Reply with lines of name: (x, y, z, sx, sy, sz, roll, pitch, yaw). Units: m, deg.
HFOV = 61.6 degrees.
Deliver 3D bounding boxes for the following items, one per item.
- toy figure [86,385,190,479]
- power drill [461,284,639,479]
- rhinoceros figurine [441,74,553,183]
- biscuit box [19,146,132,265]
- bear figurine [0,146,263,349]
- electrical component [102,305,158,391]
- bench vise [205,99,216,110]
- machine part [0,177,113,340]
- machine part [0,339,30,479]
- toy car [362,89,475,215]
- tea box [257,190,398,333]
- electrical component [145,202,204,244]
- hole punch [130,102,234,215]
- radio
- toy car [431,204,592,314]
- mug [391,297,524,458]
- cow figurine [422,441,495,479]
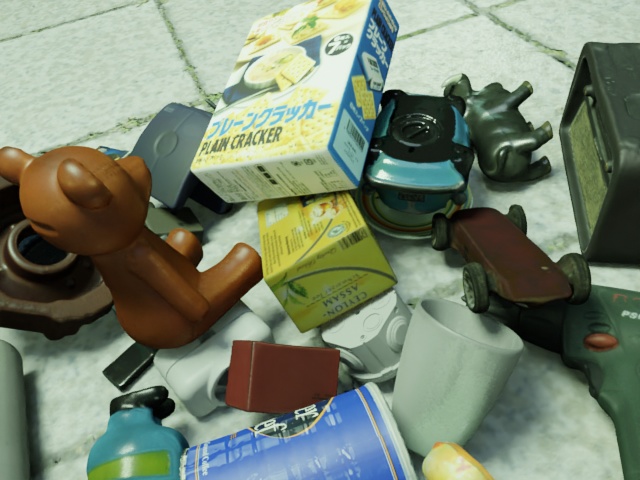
toy figure: (-0.129, 0.199, 0.379, 0.089, 0.082, 0.180, -27, 52, 10)
power drill: (0.210, 0.120, 0.400, 0.232, 0.085, 0.207, 3, 39, 24)
rhinoceros figurine: (0.208, -0.139, 0.656, 0.112, 0.073, 0.190, -18, 47, 7)
biscuit box: (-0.296, -0.028, 0.640, 0.059, 0.062, 0.203, 13, 50, 24)
bear figurine: (-0.143, -0.008, 0.428, 0.120, 0.195, 0.132, 9, 44, 32)
electrical component: (-0.162, 0.083, 0.519, 0.075, 0.047, 0.119, 29, 55, 33)
bench vise: (-0.031, -0.141, 0.671, 0.241, 0.128, 0.223, -3, 52, 36)
machine part: (-0.277, 0.012, 0.537, 0.179, 0.056, 0.179, 17, 53, -24)
machine part: (-0.283, 0.166, 0.440, 0.079, 0.079, 0.243, -24, 47, -13)
toy car: (0.098, -0.081, 0.560, 0.109, 0.102, 0.162, 6, 48, 7)
tea box: (-0.001, -0.002, 0.509, 0.098, 0.068, 0.170, -29, 27, 7)
electrical component: (-0.180, -0.008, 0.615, 0.078, 0.045, 0.102, -9, 40, -41)
hole punch: (-0.158, -0.096, 0.624, 0.142, 0.115, 0.092, 28, 21, 35)
radio: (0.306, -0.097, 0.549, 0.073, 0.131, 0.230, 3, 47, 11)
toy car: (0.154, 0.015, 0.462, 0.089, 0.053, 0.202, -4, 20, 1)
mug: (0.095, 0.105, 0.416, 0.081, 0.107, 0.109, 22, 11, 6)
cow figurine: (0.102, 0.197, 0.301, 0.098, 0.068, 0.167, -44, 89, -6)
